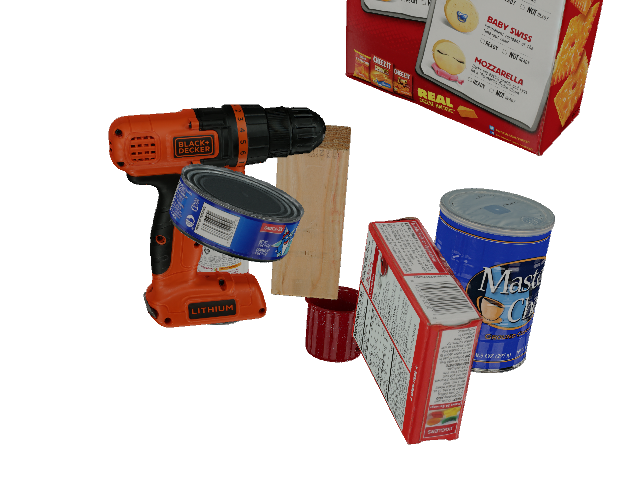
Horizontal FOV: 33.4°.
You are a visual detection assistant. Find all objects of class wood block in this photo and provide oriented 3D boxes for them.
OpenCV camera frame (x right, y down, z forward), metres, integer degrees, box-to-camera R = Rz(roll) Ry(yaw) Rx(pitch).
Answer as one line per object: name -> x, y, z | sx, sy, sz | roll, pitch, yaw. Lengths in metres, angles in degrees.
wood block -> -0.013, -0.039, 1.373 | 0.090, 0.206, 0.091 | 4, 26, 0

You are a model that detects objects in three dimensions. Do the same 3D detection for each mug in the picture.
mug -> 0.032, 0.122, 1.494 | 0.117, 0.081, 0.093 | 16, 23, 29

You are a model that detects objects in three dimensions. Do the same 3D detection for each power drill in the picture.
power drill -> -0.085, -0.024, 0.917 | 0.184, 0.188, 0.057 | -5, 19, -14

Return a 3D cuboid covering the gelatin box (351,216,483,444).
gelatin box -> 0.045, 0.042, 0.521 | 0.030, 0.073, 0.089 | -4, 34, -16

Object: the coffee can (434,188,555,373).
coffee can -> 0.149, 0.035, 0.974 | 0.103, 0.140, 0.103 | 6, 22, -3

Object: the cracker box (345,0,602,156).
cracker box -> 0.102, -0.182, 0.700 | 0.164, 0.214, 0.072 | 27, 50, 25

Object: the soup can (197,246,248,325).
soup can -> -0.112, 0.032, 1.172 | 0.068, 0.102, 0.068 | 1, 25, -1

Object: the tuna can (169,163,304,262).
tuna can -> -0.056, -0.018, 0.711 | 0.086, 0.034, 0.086 | 19, 17, -6
